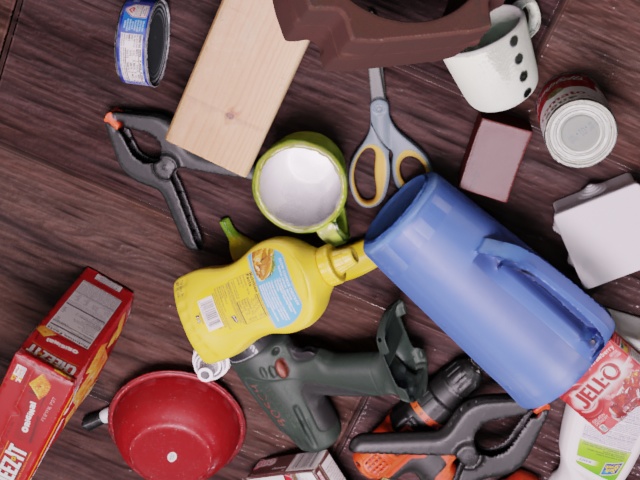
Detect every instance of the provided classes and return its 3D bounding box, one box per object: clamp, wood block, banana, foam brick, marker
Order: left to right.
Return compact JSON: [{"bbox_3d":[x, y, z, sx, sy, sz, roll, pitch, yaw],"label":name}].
[{"bbox_3d":[-0.226,0.195,1.242,0.121,0.020,0.020,-25,107,16],"label":"marker"},{"bbox_3d":[-0.157,-0.069,1.117,0.171,0.039,0.120,32,105,0],"label":"clamp"},{"bbox_3d":[-0.065,-0.180,1.035,0.091,0.090,0.206,25,112,-4],"label":"wood block"},{"bbox_3d":[-0.012,0.018,1.135,0.198,0.037,0.070,4,114,5],"label":"banana"},{"bbox_3d":[0.158,0.236,1.142,0.210,0.036,0.164,-28,103,8],"label":"clamp"},{"bbox_3d":[0.173,-0.086,1.063,0.053,0.051,0.078,18,113,1],"label":"foam brick"}]

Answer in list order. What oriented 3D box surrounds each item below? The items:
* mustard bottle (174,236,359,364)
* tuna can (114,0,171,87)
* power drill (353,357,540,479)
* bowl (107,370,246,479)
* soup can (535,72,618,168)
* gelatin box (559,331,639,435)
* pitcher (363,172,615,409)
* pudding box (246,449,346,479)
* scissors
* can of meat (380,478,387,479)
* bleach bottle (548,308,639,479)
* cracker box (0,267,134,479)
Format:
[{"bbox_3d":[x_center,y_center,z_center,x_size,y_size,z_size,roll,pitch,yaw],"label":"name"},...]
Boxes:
[{"bbox_3d":[-0.048,0.049,1.063,0.192,0.058,0.096,-23,85,22],"label":"mustard bottle"},{"bbox_3d":[-0.173,-0.194,1.044,0.034,0.086,0.086,8,112,5],"label":"tuna can"},{"bbox_3d":[0.159,0.240,1.194,0.187,0.057,0.185,42,109,-8],"label":"power drill"},{"bbox_3d":[-0.166,0.228,1.215,0.162,0.055,0.162,1,121,1],"label":"bowl"},{"bbox_3d":[0.243,-0.115,1.015,0.068,0.102,0.068,3,112,6],"label":"soup can"},{"bbox_3d":[0.291,0.145,1.081,0.073,0.030,0.089,41,121,-2],"label":"gelatin box"},{"bbox_3d":[0.168,0.044,1.062,0.242,0.145,0.149,41,112,-11],"label":"pitcher"},{"bbox_3d":[-0.018,0.291,1.224,0.114,0.039,0.090,-17,112,42],"label":"pudding box"},{"bbox_3d":[0.078,-0.124,1.079,0.096,0.016,0.202,11,113,1],"label":"scissors"},{"bbox_3d":[0.080,0.341,1.242,0.102,0.057,0.084,39,112,-9],"label":"can of meat"},{"bbox_3d":[0.302,0.202,1.157,0.102,0.068,0.251,18,115,4],"label":"bleach bottle"},{"bbox_3d":[-0.280,0.147,1.124,0.072,0.213,0.164,28,112,-4],"label":"cracker box"}]
